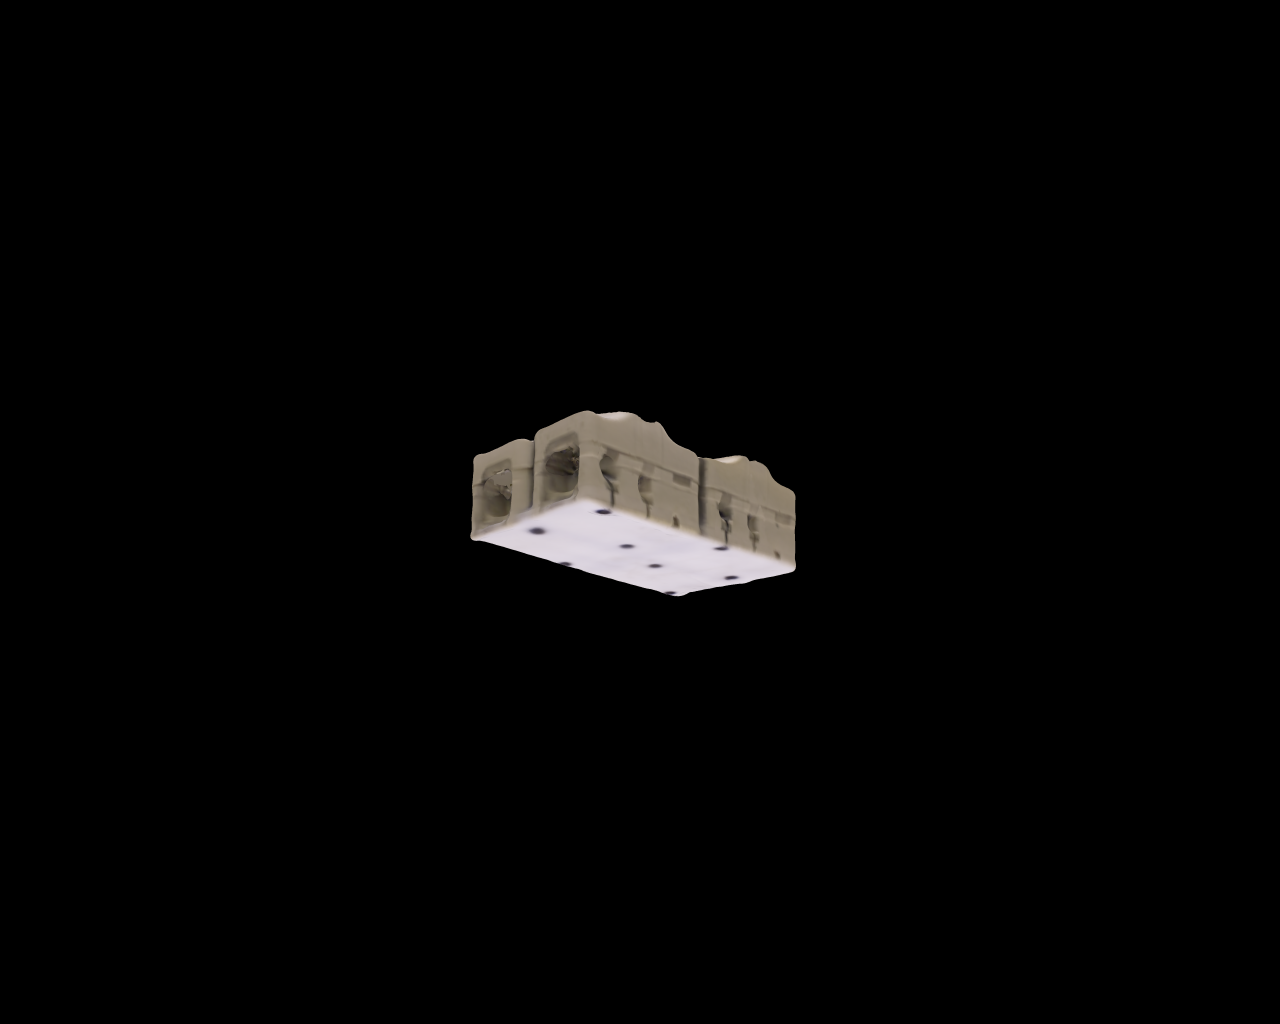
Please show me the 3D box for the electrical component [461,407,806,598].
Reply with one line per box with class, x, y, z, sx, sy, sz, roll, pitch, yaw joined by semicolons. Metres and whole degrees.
electrical component;0.001;-0.003;0.650;0.105;0.060;0.186;-17;-26;41
